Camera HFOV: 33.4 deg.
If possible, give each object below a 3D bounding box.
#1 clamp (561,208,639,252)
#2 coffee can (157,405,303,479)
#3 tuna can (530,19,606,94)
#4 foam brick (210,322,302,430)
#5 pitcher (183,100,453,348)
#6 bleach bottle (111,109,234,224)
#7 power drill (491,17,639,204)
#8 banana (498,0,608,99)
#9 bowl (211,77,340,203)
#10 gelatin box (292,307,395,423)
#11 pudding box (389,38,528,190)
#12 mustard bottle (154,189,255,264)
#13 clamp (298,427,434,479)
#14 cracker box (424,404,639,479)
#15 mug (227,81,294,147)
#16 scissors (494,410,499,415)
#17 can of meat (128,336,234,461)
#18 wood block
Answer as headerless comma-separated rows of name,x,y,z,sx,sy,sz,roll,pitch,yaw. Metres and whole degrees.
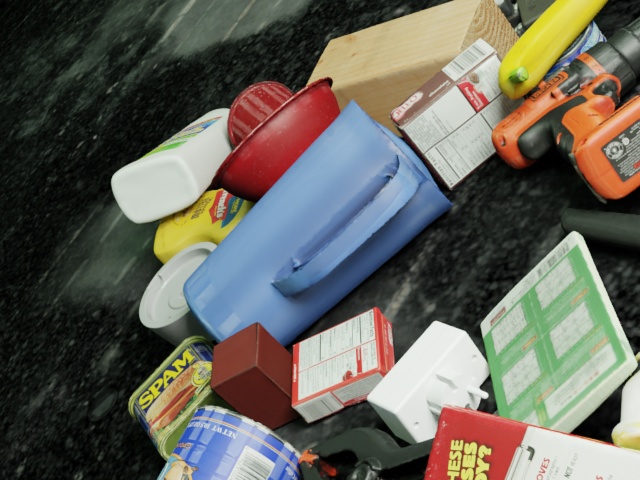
clamp,0.261,-0.003,0.757,0.165,0.036,0.210,-31,31,20
coffee can,-0.085,0.215,0.826,0.103,0.102,0.140,-3,49,47
tuna can,0.225,-0.178,1.009,0.086,0.033,0.086,-29,34,22
foam brick,-0.052,0.121,0.924,0.051,0.078,0.053,-28,34,22
pitcher,-0.006,0.001,0.966,0.243,0.149,0.145,-44,59,6
bleach bottle,-0.151,-0.103,1.264,0.103,0.068,0.250,-18,17,20
power drill,0.240,-0.110,0.864,0.184,0.057,0.188,-40,17,5
banana,0.206,-0.177,0.942,0.070,0.037,0.197,-22,22,53
bowl,-0.030,-0.086,1.053,0.162,0.055,0.162,-42,-4,-4
gelatin box,0.020,0.106,0.904,0.089,0.030,0.073,-26,35,20
pudding box,0.133,-0.114,0.984,0.113,0.090,0.039,-38,34,7
mustard bottle,-0.092,-0.025,1.162,0.192,0.058,0.096,-15,35,38
clamp,0.048,0.168,0.759,0.120,0.039,0.172,-50,31,-13
cracker box,0.145,0.192,0.585,0.214,0.072,0.164,5,76,51
mug,-0.037,-0.128,1.203,0.117,0.093,0.082,-28,34,-13
scissors,0.074,0.174,0.777,0.096,0.016,0.201,10,60,53
can of meat,-0.118,0.151,0.984,0.102,0.057,0.084,-46,34,-4
wood block,0.095,-0.168,1.091,0.207,0.090,0.090,-8,46,43
